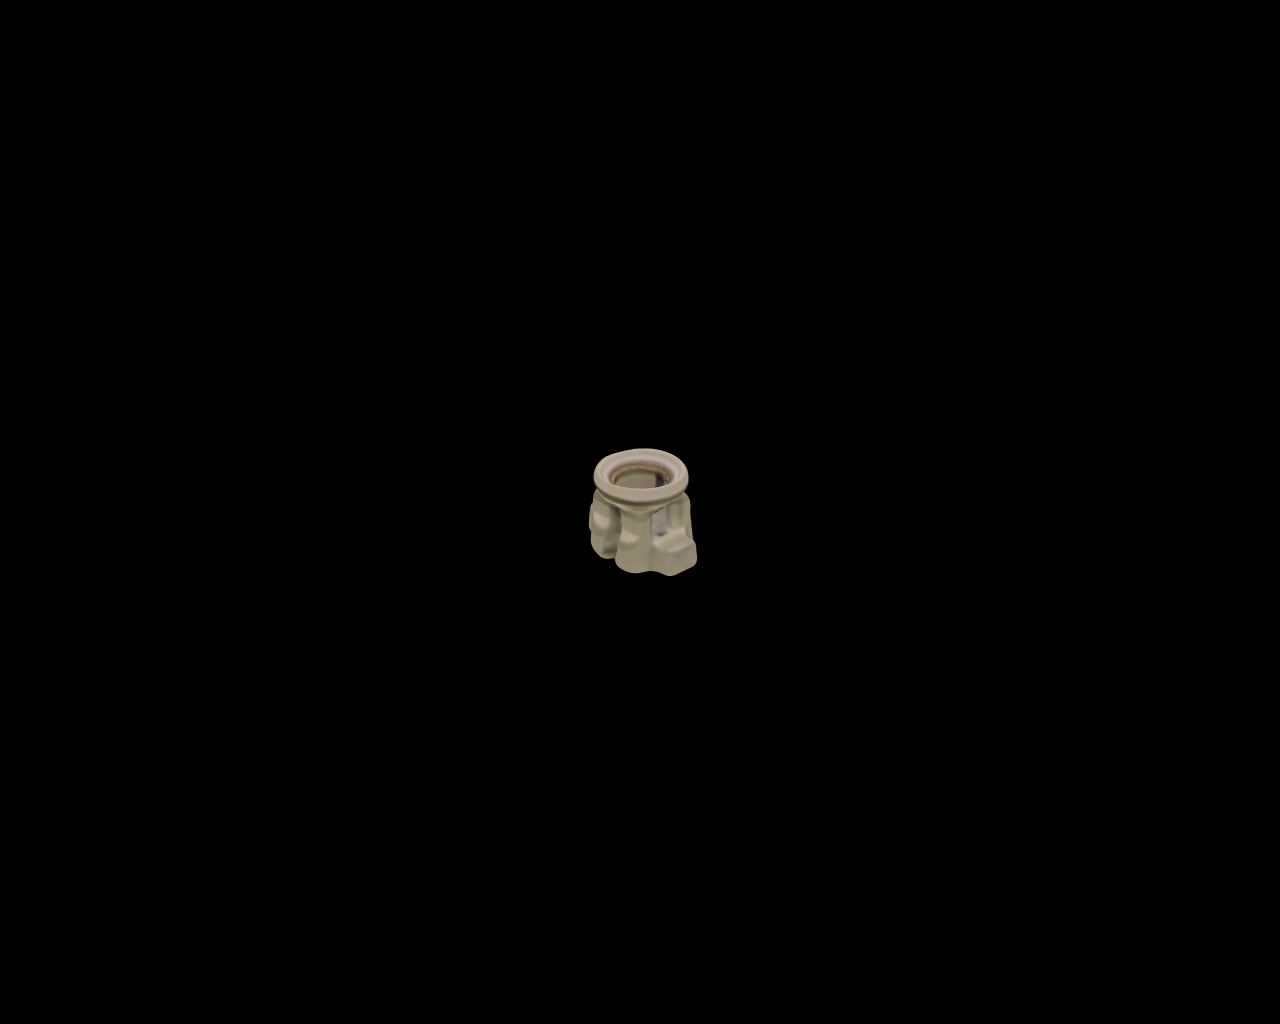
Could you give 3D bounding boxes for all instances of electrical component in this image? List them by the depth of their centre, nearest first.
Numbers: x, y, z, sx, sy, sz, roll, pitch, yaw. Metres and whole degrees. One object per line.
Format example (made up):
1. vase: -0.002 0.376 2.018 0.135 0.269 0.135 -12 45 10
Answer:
1. electrical component: 0.001 -0.003 0.650 0.058 0.056 0.078 -24 39 -34
